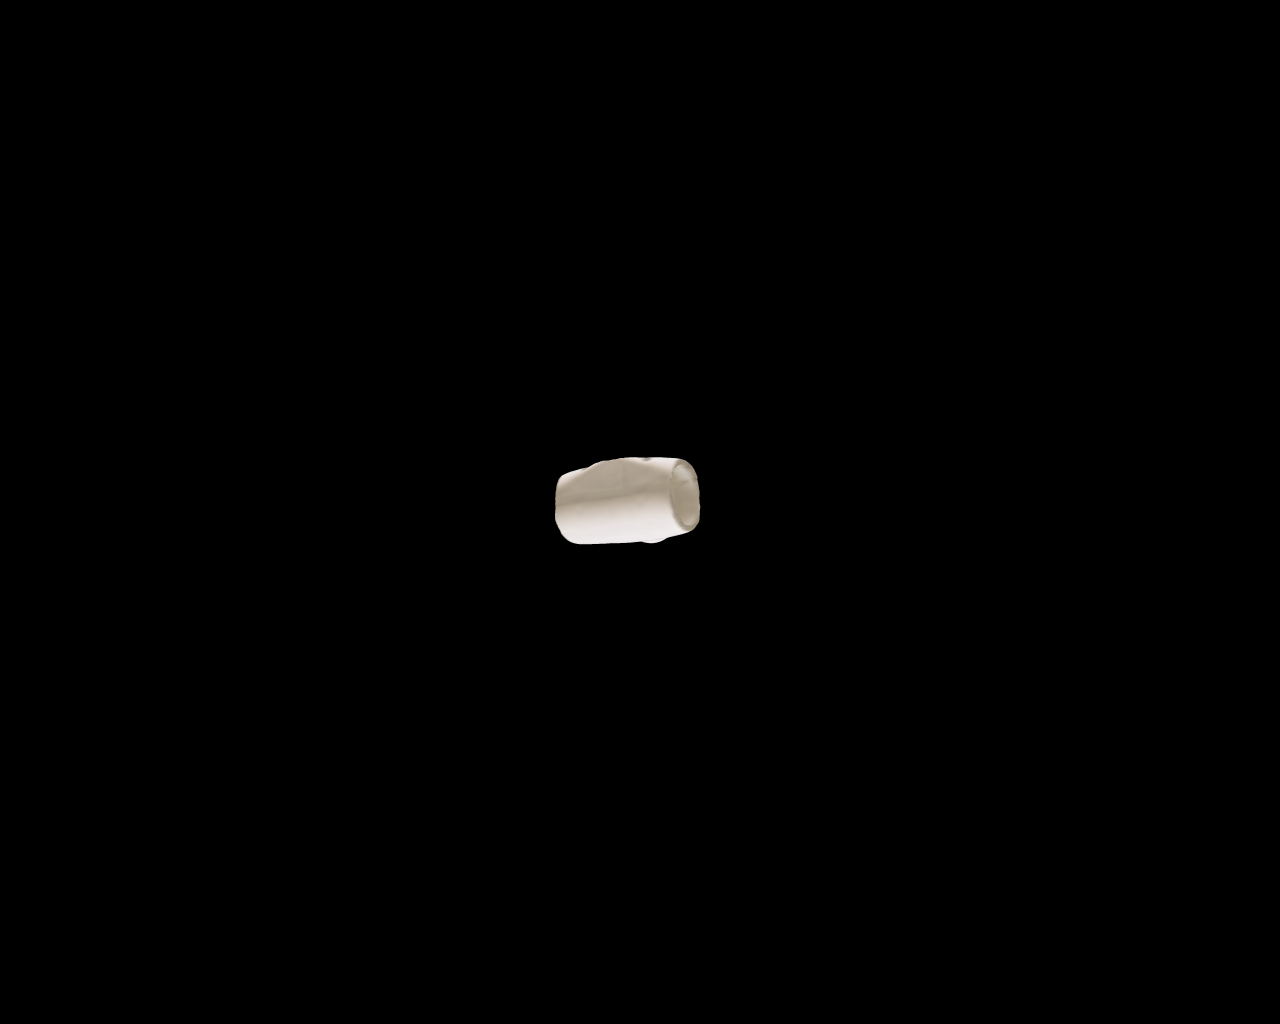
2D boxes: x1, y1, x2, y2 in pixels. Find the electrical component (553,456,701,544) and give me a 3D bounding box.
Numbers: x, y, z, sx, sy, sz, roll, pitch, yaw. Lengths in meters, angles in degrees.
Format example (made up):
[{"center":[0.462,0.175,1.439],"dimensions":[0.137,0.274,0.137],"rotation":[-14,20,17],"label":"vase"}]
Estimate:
[{"center":[0.001,-0.003,0.650],"dimensions":[0.077,0.044,0.079],"rotation":[-7,-15,26],"label":"electrical component"}]
